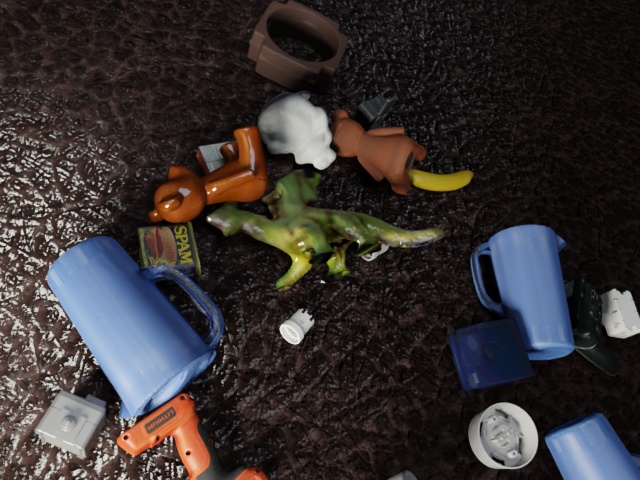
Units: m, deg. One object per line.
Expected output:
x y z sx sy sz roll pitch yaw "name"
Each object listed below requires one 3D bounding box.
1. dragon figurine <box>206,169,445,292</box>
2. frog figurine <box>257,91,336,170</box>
0.003 -0.047 0.938 0.412 0.119 0.247 -12 57 -22 "dragon figurine"
-0.043 -0.206 1.017 0.137 0.122 0.160 -28 81 1 "frog figurine"
